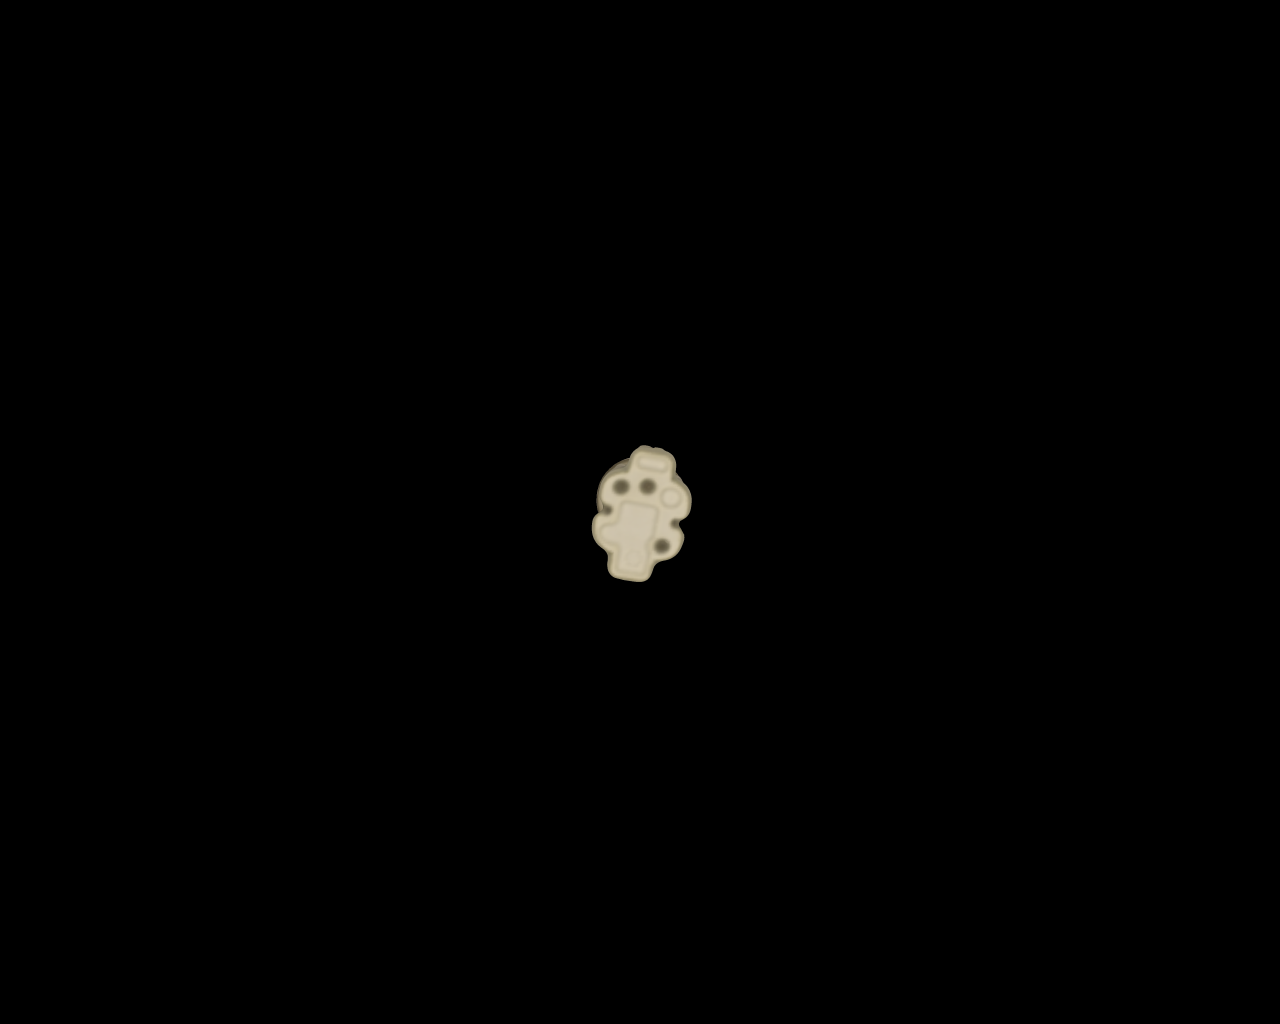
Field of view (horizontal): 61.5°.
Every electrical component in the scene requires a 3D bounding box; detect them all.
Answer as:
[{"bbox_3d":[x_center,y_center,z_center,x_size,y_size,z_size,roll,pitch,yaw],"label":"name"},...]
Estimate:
[{"bbox_3d":[0.001,-0.003,0.650,0.058,0.078,0.057,11,12,-2],"label":"electrical component"}]
